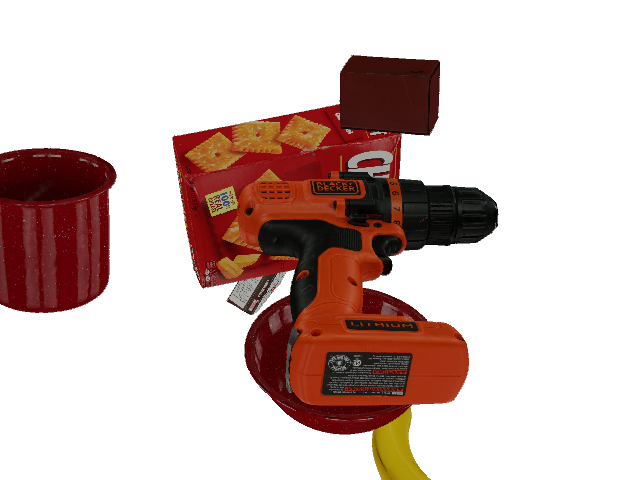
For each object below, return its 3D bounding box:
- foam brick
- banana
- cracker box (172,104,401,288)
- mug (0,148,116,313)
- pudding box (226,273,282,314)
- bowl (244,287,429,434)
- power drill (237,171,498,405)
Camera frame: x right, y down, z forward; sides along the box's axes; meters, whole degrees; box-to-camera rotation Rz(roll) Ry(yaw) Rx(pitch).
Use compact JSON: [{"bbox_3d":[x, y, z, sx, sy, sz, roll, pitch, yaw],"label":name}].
[{"bbox_3d":[0.058,-0.122,0.897,0.078,0.051,0.053,6,27,14],"label":"foam brick"},{"bbox_3d":[0.086,0.217,1.049,0.069,0.037,0.198,9,22,-21],"label":"banana"},{"bbox_3d":[-0.030,-0.044,1.068,0.213,0.072,0.164,-11,-42,-9],"label":"cracker box"},{"bbox_3d":[-0.189,-0.004,0.688,0.117,0.081,0.093,-13,31,-31],"label":"mug"},{"bbox_3d":[-0.060,0.029,1.287,0.039,0.090,0.113,32,27,3],"label":"pudding box"},{"bbox_3d":[0.018,0.108,0.882,0.162,0.055,0.162,1,37,-1],"label":"bowl"},{"bbox_3d":[0.041,0.023,0.692,0.184,0.057,0.187,-1,36,-6],"label":"power drill"}]
